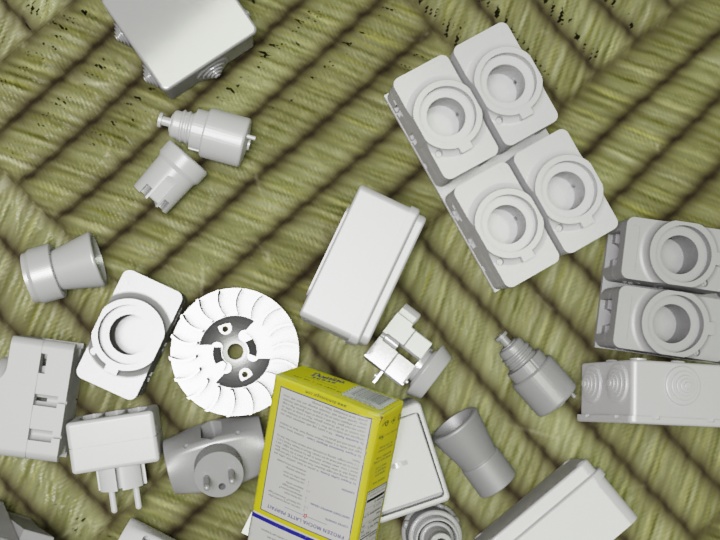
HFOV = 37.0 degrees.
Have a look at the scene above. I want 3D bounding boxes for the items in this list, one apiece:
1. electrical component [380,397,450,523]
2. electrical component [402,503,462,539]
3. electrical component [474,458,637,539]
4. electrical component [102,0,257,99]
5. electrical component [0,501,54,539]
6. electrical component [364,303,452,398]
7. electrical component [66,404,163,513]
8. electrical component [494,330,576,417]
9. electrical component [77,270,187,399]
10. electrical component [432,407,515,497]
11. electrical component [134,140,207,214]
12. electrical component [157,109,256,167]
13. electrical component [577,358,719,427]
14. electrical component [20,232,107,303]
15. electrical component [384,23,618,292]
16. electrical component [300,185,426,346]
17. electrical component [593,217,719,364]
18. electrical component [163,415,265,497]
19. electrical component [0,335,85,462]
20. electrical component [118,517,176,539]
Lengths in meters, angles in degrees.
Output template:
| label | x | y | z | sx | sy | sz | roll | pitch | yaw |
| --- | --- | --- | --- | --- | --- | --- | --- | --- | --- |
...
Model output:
| label | x | y | z | sx | sy | sz | roll | pitch | yaw |
| --- | --- | --- | --- | --- | --- | --- | --- | --- | --- |
| electrical component | 0.026 | 0.142 | 0.841 | 0.062 | 0.061 | 0.096 | -17 | 88 | -5 |
| electrical component | 0.059 | 0.208 | 0.839 | 0.048 | 0.062 | 0.048 | 0 | 86 | -4 |
| electrical component | 0.149 | 0.202 | 0.837 | 0.113 | 0.078 | 0.057 | -38 | 83 | -6 |
| electrical component | -0.141 | -0.196 | 0.855 | 0.100 | 0.048 | 0.099 | -35 | 89 | -6 |
| electrical component | -0.273 | 0.209 | 0.801 | 0.062 | 0.096 | 0.061 | 27 | 84 | -32 |
| electrical component | 0.039 | 0.069 | 0.856 | 0.055 | 0.048 | 0.066 | 37 | 84 | 6 |
| electrical component | -0.186 | 0.149 | 0.832 | 0.066 | 0.047 | 0.076 | -8 | 90 | -5 |
| electrical component | 0.138 | 0.082 | 0.865 | 0.040 | 0.040 | 0.078 | -41 | 90 | -6 |
| electrical component | -0.176 | 0.050 | 0.834 | 0.050 | 0.056 | 0.089 | 25 | 85 | -3 |
| electrical component | 0.093 | 0.148 | 0.857 | 0.044 | 0.044 | 0.065 | -37 | 95 | -6 |
| electrical component | -0.151 | -0.073 | 0.852 | 0.040 | 0.040 | 0.046 | 42 | 90 | -1 |
| electrical component | -0.122 | -0.109 | 0.856 | 0.078 | 0.040 | 0.040 | 15 | 85 | -3 |
| electrical component | 0.229 | 0.096 | 0.841 | 0.100 | 0.100 | 0.048 | 5 | 82 | -15 |
| electrical component | -0.231 | -0.001 | 0.838 | 0.055 | 0.045 | 0.045 | -16 | 88 | -5 |
| electrical component | 0.113 | -0.090 | 0.863 | 0.105 | 0.060 | 0.186 | -29 | 89 | -6 |
| electrical component | 0.000 | 0.000 | 0.825 | 0.056 | 0.108 | 0.108 | 25 | 85 | 0 |
| electrical component | 0.294 | 0.023 | 0.871 | 0.186 | 0.060 | 0.105 | 8 | 86 | -4 |
| electrical component | -0.108 | 0.148 | 0.822 | 0.077 | 0.079 | 0.043 | -14 | 105 | -5 |
| electrical component | -0.250 | 0.097 | 0.828 | 0.056 | 0.050 | 0.089 | 8 | 86 | -4 |
| electrical component | -0.162 | 0.244 | 0.829 | 0.077 | 0.044 | 0.079 | 28 | 85 | -2 |
